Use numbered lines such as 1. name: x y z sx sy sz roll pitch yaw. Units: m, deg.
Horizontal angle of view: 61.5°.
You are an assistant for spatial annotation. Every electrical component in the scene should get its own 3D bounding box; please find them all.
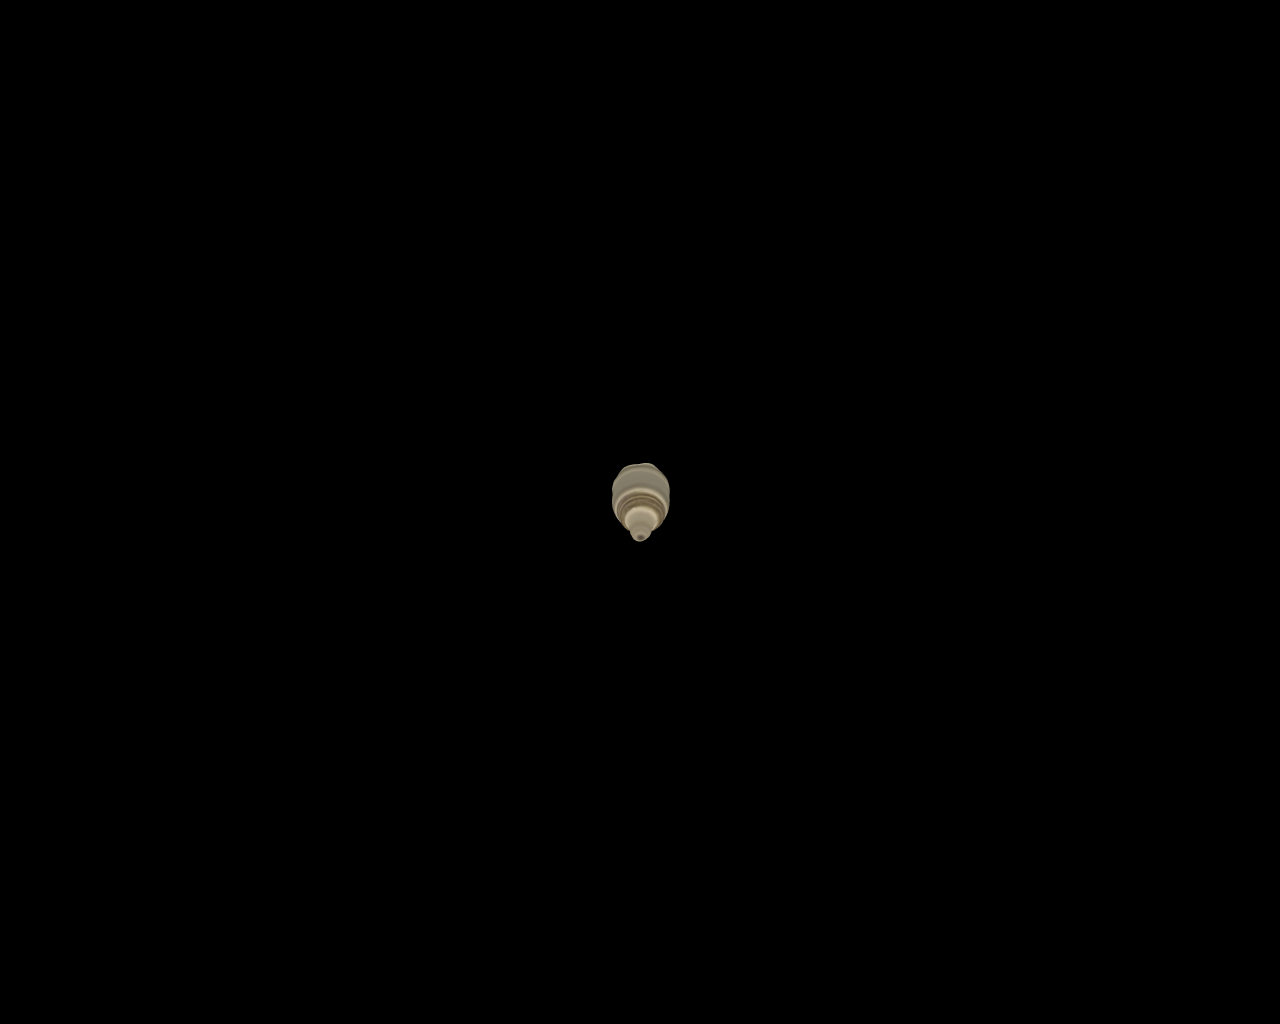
1. electrical component: 0.001 -0.003 0.650 0.035 0.035 0.061 0 36 0
